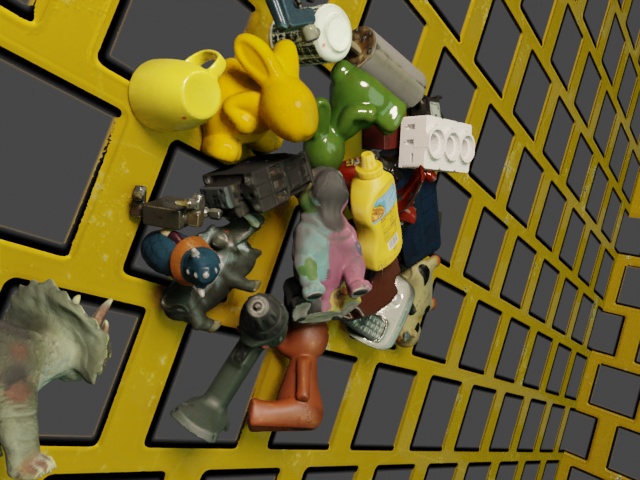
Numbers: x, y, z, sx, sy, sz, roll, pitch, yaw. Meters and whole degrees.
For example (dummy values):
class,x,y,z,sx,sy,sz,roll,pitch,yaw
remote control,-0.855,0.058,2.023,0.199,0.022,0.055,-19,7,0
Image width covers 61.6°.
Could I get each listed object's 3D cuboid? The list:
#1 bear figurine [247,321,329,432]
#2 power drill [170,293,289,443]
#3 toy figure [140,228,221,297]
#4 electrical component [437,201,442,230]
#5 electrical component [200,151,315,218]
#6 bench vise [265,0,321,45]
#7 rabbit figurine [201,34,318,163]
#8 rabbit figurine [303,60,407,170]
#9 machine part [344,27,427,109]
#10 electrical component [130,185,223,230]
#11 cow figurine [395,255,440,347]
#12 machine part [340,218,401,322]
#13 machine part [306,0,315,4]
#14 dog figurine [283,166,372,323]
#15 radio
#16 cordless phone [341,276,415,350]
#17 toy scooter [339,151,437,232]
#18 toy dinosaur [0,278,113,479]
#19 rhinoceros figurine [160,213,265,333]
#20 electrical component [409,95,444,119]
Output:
class,x,y,z,sx,sy,sz,roll,pitch,yaw
bear figurine,-0.049,0.204,0.867,0.132,0.120,0.196,1,68,-7
power drill,-0.116,0.165,0.739,0.207,0.086,0.232,-63,174,-6
toy figure,-0.165,0.021,0.649,0.058,0.155,0.064,-47,128,-26
electrical component,0.239,-0.038,1.168,0.063,0.021,0.093,-15,112,-44
electrical component,-0.092,-0.076,0.731,0.134,0.115,0.058,-31,113,-42
bench vise,-0.069,-0.360,0.666,0.223,0.129,0.240,-33,107,-42
rabbit figurine,-0.065,-0.177,0.696,0.122,0.173,0.162,-8,110,-42
rabbit figurine,0.030,-0.180,0.845,0.159,0.121,0.170,32,91,-43
machine part,0.111,-0.293,0.927,0.243,0.079,0.079,16,88,-48
electrical component,-0.182,-0.041,0.664,0.078,0.102,0.045,-38,136,-63
cow figurine,0.186,0.130,1.108,0.127,0.086,0.194,-14,112,-51
machine part,0.060,0.050,0.925,0.179,0.056,0.179,9,74,-31
machine part,-0.028,-0.423,0.774,0.084,0.039,0.138,-2,102,-42
dog figurine,-0.002,-0.002,0.806,0.108,0.191,0.219,-1,64,-17
radio,0.165,-0.068,1.046,0.131,0.073,0.229,-31,119,-38
cordless phone,0.082,0.108,0.996,0.184,0.089,0.146,38,72,-38
toy scooter,0.116,-0.094,0.912,0.184,0.135,0.075,32,39,-23
toy dinosaur,-0.367,0.125,0.495,0.404,0.131,0.192,9,81,-44
rhinoceros figurine,-0.143,0.036,0.745,0.190,0.073,0.112,-52,122,-22
electrical component,0.212,-0.223,1.058,0.075,0.048,0.119,-16,100,-46
